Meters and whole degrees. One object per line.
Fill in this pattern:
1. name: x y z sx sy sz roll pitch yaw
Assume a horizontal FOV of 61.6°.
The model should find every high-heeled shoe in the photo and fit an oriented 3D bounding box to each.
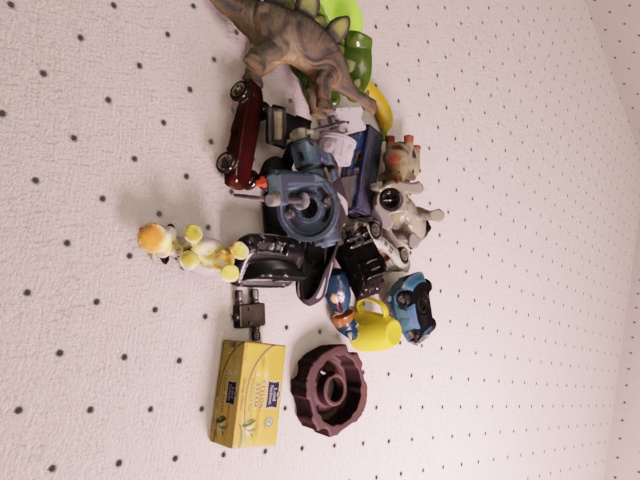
1. high-heeled shoe: -0.002 -0.003 1.014 0.145 0.086 0.248 -45 143 -77

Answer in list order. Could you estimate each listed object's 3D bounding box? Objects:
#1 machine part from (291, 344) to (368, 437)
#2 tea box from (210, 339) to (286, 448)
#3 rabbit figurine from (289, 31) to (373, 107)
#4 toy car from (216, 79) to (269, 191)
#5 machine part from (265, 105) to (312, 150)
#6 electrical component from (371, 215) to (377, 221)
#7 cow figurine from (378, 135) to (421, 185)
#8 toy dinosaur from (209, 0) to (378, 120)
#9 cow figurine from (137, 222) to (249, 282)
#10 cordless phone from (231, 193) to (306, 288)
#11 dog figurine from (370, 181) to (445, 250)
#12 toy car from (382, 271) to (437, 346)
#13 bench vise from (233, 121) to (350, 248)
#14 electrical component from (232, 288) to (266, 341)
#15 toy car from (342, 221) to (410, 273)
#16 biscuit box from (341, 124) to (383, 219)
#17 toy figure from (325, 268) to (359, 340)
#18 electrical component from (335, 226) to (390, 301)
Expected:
1. machine part: 0.019 0.293 1.063 0.179 0.056 0.179 7 80 -45
2. tea box: -0.121 0.258 0.912 0.098 0.068 0.169 15 74 -44
3. rabbit figurine: 0.008 -0.345 1.102 0.170 0.121 0.159 2 91 -28
4. toy car: -0.137 -0.185 0.952 0.089 0.053 0.202 29 64 -58
5. machine part: -0.062 -0.213 1.013 0.139 0.039 0.084 -20 106 -60
6. electrical component: 0.152 -0.082 1.247 0.102 0.045 0.078 15 74 -44
7. cow figurine: 0.183 -0.173 1.228 0.195 0.086 0.127 6 83 -72
8. toy dinosaur: -0.070 -0.370 0.976 0.471 0.105 0.198 27 79 -24
9. cow figurine: -0.206 0.016 0.844 0.167 0.098 0.068 21 76 -23
10. cordless phone: -0.101 -0.008 0.967 0.146 0.089 0.184 7 70 -45
11. dog figurine: 0.173 -0.056 1.189 0.121 0.190 0.172 -37 89 -3
12. toy car: 0.197 0.154 1.226 0.109 0.103 0.161 -23 105 -45
13. bench vise: -0.030 -0.092 0.913 0.240 0.129 0.223 -10 98 -65
14. electrical component: -0.127 0.133 0.951 0.063 0.021 0.094 -1 88 -46
15. toy car: 0.127 0.017 1.189 0.201 0.074 0.056 36 60 -38
16. biscuit box: 0.088 -0.150 1.177 0.062 0.059 0.202 26 68 -42
17. toy figure: 0.044 0.135 1.105 0.064 0.058 0.154 -25 109 -39
18. electrical component: 0.083 0.055 1.094 0.058 0.134 0.115 -16 62 -16
